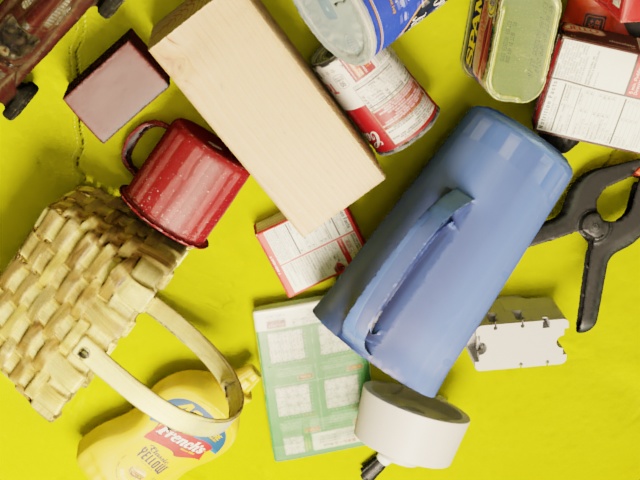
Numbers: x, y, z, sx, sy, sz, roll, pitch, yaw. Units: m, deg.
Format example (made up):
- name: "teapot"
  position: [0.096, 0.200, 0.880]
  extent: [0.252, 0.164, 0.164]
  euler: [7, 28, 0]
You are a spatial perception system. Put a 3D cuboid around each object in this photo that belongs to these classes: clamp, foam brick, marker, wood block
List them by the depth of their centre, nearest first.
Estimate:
- name: "foam brick"
  position: [-0.171, -0.131, 0.902]
  extent: [0.078, 0.053, 0.051]
  euler: [-40, 112, 9]
- name: "wood block"
  position: [-0.044, -0.116, 0.903]
  extent: [0.091, 0.090, 0.206]
  euler: [-36, 112, 9]
- name: "clamp"
  position: [0.242, -0.013, 0.997]
  extent: [0.120, 0.039, 0.171]
  euler: [32, 87, -4]
- name: "marker"
  position: [0.086, 0.206, 1.098]
  extent: [0.020, 0.020, 0.121]
  euler: [39, 104, -20]

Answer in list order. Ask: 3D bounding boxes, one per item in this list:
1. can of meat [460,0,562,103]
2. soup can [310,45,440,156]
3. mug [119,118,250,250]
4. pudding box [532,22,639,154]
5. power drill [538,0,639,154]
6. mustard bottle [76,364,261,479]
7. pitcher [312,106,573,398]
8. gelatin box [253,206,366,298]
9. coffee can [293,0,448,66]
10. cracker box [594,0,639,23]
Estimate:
- name: "can of meat"
  position: [0.161, -0.174, 0.904]
  extent: [0.057, 0.084, 0.102]
  euler: [4, 113, -8]
- name: "soup can"
  position: [0.047, -0.132, 0.918]
  extent: [0.068, 0.068, 0.102]
  euler: [-36, 112, 9]
- name: "mug"
  position: [-0.122, -0.059, 0.928]
  extent: [0.117, 0.093, 0.081]
  euler: [39, 101, 17]
- name: "pudding box"
  position: [0.244, -0.125, 0.897]
  extent: [0.113, 0.039, 0.090]
  euler: [14, 123, 3]
- name: "power drill"
  position: [0.294, -0.149, 0.929]
  extent: [0.187, 0.057, 0.184]
  euler: [10, 119, 2]
- name: "mustard bottle"
  position: [-0.137, 0.182, 1.040]
  extent: [0.192, 0.058, 0.096]
  euler: [-37, 112, 9]
- name: "pitcher"
  position: [0.109, 0.006, 0.931]
  extent: [0.144, 0.149, 0.243]
  euler: [32, 95, -24]
- name: "gelatin box"
  position: [-0.006, 0.001, 0.992]
  extent: [0.089, 0.030, 0.073]
  euler: [-26, 113, 5]
- name: "coffee can"
  position: [0.057, -0.218, 0.838]
  extent: [0.140, 0.103, 0.102]
  euler: [-38, 114, -15]
- name: "cracker box"
  position: [0.321, -0.259, 0.806]
  extent: [0.213, 0.072, 0.164]
  euler: [-7, 125, -15]
